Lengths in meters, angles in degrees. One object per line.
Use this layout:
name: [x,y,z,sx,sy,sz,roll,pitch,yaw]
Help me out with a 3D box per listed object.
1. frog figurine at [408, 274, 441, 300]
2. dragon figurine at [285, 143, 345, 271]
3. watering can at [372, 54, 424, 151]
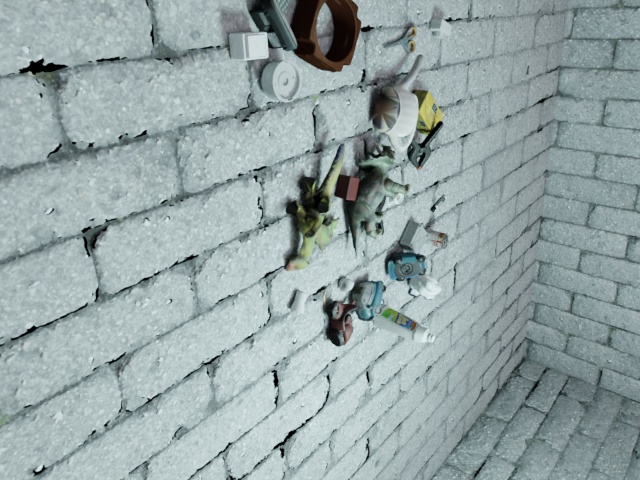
frog figurine: [0.444,0.187,2.179,0.124,0.138,0.156,-52,162,-18]
dragon figurine: [0.005,-0.081,1.615,0.415,0.123,0.238,-59,157,-15]
watering can: [0.278,-0.483,1.781,0.225,0.104,0.346,-3,102,-51]
